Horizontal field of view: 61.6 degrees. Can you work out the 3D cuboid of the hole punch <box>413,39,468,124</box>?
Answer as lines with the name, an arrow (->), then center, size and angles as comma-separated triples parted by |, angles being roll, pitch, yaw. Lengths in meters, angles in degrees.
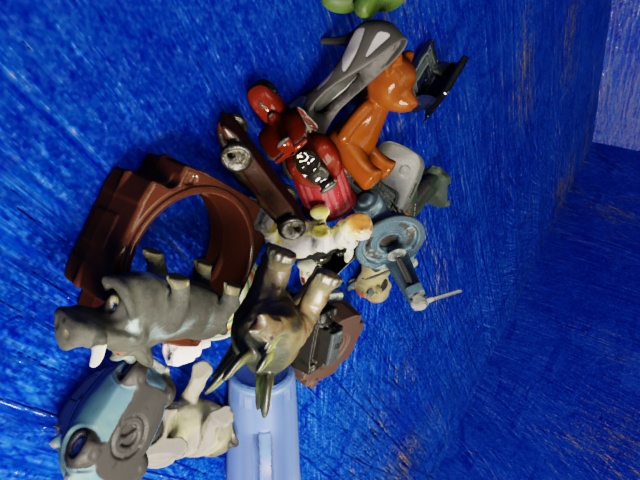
hole punch -> 0.221, -0.320, 1.076 | 0.142, 0.092, 0.115 | -62, 178, -17

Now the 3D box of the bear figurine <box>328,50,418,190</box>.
bear figurine -> 0.104, -0.197, 0.859 | 0.196, 0.132, 0.120 | -47, 175, 27

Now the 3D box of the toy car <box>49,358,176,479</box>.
toy car -> -0.248, 0.205, 0.621 | 0.109, 0.103, 0.161 | 56, 46, -52

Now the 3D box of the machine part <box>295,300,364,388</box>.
machine part -> 0.012, 0.199, 1.032 | 0.179, 0.056, 0.179 | -36, 146, -29

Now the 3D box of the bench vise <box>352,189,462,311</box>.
bench vise -> 0.131, 0.032, 0.905 | 0.129, 0.241, 0.223 | -22, 137, 1

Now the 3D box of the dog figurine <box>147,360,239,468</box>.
dog figurine -> -0.201, 0.279, 0.760 | 0.172, 0.121, 0.190 | -11, 142, -18

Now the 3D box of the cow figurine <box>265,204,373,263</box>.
cow figurine -> -0.001, -0.001, 0.828 | 0.098, 0.167, 0.068 | 79, 19, -48

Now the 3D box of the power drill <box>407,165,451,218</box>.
power drill -> 0.213, -0.063, 1.217 | 0.207, 0.086, 0.231 | -34, 132, -33

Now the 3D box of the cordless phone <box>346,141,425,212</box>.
cordless phone -> 0.104, -0.131, 1.002 | 0.184, 0.089, 0.146 | 32, 81, -45

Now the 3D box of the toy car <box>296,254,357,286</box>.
toy car -> 0.030, 0.023, 0.995 | 0.202, 0.056, 0.073 | -40, 133, -41

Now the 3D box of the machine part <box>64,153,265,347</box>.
machine part -> -0.170, 0.017, 0.632 | 0.201, 0.087, 0.201 | 30, 82, -55

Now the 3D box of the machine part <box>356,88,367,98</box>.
machine part -> 0.085, -0.254, 0.931 | 0.084, 0.039, 0.138 | -58, 146, -28

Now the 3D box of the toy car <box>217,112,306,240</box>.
toy car -> -0.080, -0.080, 0.710 | 0.053, 0.089, 0.202 | -26, 133, 13

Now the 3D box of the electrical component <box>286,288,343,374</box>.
electrical component -> -0.026, 0.155, 0.909 | 0.058, 0.134, 0.114 | -17, 119, -54

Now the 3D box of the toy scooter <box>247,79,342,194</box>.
toy scooter -> -0.028, -0.122, 0.708 | 0.075, 0.135, 0.183 | -36, 124, 12

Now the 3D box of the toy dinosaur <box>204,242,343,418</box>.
toy dinosaur -> -0.066, 0.108, 0.686 | 0.198, 0.105, 0.471 | -61, 179, -5

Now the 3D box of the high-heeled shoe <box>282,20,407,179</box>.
high-heeled shoe -> 0.033, -0.196, 0.780 | 0.086, 0.145, 0.248 | 6, 101, -57

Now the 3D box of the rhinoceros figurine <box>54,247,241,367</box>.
rhinoceros figurine -> -0.167, 0.070, 0.537 | 0.190, 0.073, 0.112 | 5, 115, -56

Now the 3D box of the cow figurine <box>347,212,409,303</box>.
cow figurine -> 0.120, 0.041, 1.111 | 0.127, 0.086, 0.194 | -18, 117, -40

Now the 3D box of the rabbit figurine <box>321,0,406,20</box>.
rabbit figurine -> 0.081, -0.386, 0.764 | 0.159, 0.121, 0.170 | -57, 145, -7
